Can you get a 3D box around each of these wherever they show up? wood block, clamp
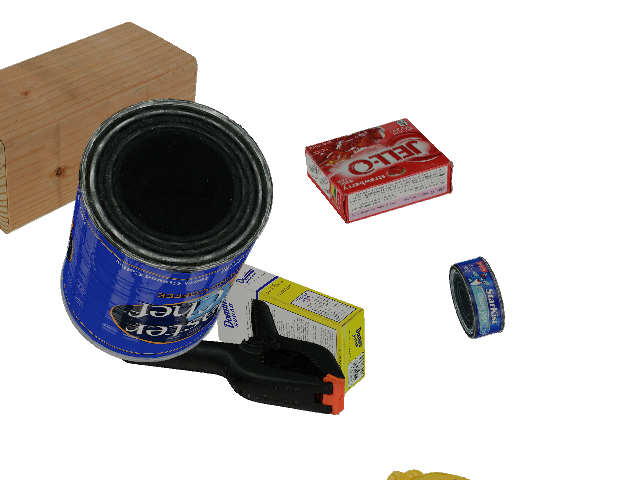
[{"bbox_3d":[-0.208,-0.101,0.899,0.090,0.091,0.205,31,43,26],"label":"wood block"},{"bbox_3d":[-0.049,0.098,0.924,0.210,0.036,0.164,15,22,38],"label":"clamp"}]

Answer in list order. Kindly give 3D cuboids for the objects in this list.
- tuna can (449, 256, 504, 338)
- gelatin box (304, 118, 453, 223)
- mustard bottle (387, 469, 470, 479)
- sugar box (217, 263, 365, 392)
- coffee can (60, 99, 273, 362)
[{"bbox_3d":[0.169,0.063,1.160,0.033,0.086,0.086,-14,2,-7],"label":"tuna can"},{"bbox_3d":[0.043,-0.053,0.790,0.089,0.030,0.073,-17,38,-15],"label":"gelatin box"},{"bbox_3d":[0.120,0.248,0.911,0.096,0.058,0.192,-18,27,-29],"label":"mustard bottle"},{"bbox_3d":[-0.035,0.091,1.155,0.176,0.093,0.048,22,38,33],"label":"sugar box"},{"bbox_3d":[-0.093,-0.001,0.615,0.102,0.103,0.140,0,-25,-18],"label":"coffee can"}]
